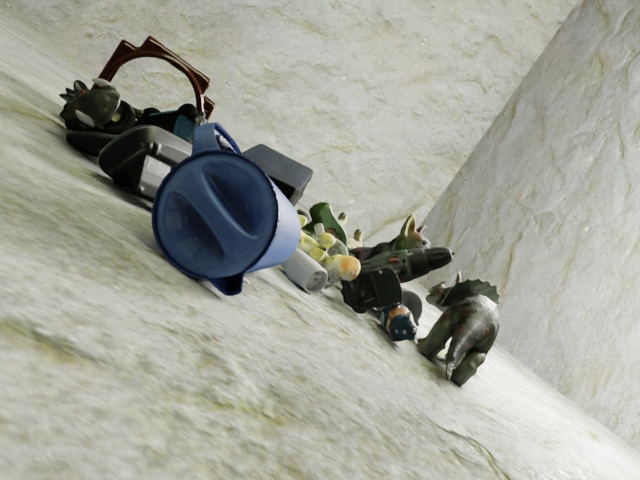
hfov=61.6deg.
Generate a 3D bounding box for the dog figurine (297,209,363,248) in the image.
[{"bbox_3d":[0.001,0.009,1.321,0.190,0.121,0.172,-1,40,-45],"label":"dog figurine"}]

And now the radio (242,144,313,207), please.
[{"bbox_3d":[-0.094,-0.114,1.023,0.131,0.073,0.230,27,19,-2],"label":"radio"}]

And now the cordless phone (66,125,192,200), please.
[{"bbox_3d":[-0.255,-0.105,0.747,0.184,0.088,0.146,15,-6,33],"label":"cordless phone"}]

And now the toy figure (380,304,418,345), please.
[{"bbox_3d":[0.140,0.149,0.954,0.064,0.058,0.154,52,2,-1],"label":"toy figure"}]

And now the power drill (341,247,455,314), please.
[{"bbox_3d":[0.137,0.066,1.030,0.207,0.232,0.086,-44,118,-67],"label":"power drill"}]

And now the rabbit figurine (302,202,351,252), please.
[{"bbox_3d":[-0.002,-0.004,1.189,0.159,0.121,0.170,38,-10,-19],"label":"rabbit figurine"}]

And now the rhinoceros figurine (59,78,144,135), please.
[{"bbox_3d":[-0.324,-0.187,0.786,0.112,0.073,0.190,31,-11,-34],"label":"rhinoceros figurine"}]

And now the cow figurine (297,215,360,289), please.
[{"bbox_3d":[-0.009,0.035,0.964,0.167,0.068,0.098,35,-40,18],"label":"cow figurine"}]

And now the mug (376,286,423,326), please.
[{"bbox_3d":[0.160,0.136,1.123,0.109,0.081,0.107,42,-5,-26],"label":"mug"}]

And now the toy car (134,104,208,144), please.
[{"bbox_3d":[-0.228,-0.144,0.841,0.162,0.109,0.102,-4,-29,30],"label":"toy car"}]

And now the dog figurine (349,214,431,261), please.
[{"bbox_3d":[0.148,0.031,1.233,0.192,0.219,0.108,40,3,41],"label":"dog figurine"}]

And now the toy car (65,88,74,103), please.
[{"bbox_3d":[-0.351,-0.182,0.919,0.202,0.053,0.089,38,-1,-13],"label":"toy car"}]

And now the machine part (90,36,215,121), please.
[{"bbox_3d":[-0.317,-0.258,1.013,0.201,0.201,0.087,33,7,-25],"label":"machine part"}]

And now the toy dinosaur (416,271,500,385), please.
[{"bbox_3d":[0.287,0.162,1.041,0.131,0.192,0.405,33,3,3],"label":"toy dinosaur"}]
